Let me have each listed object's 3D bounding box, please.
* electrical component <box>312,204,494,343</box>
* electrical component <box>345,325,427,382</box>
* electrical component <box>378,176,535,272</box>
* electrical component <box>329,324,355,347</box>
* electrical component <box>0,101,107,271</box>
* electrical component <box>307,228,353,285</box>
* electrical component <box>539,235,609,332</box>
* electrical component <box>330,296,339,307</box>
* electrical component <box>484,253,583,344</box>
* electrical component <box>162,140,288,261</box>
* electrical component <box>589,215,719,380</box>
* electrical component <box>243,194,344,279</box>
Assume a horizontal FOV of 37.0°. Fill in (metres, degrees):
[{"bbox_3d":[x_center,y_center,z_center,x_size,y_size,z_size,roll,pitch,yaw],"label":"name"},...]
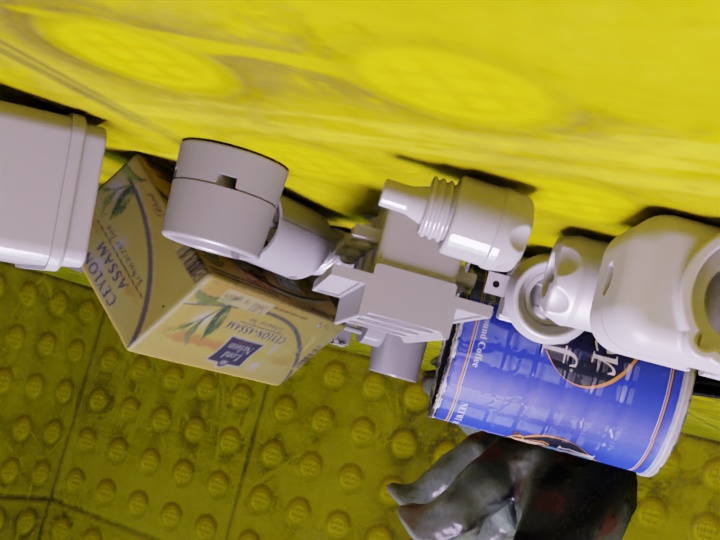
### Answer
[{"bbox_3d":[0.021,0.002,0.566,0.079,0.063,0.121,15,174,-5],"label":"electrical component"},{"bbox_3d":[0.022,0.050,0.931,0.079,0.077,0.044,17,174,-16],"label":"electrical component"},{"bbox_3d":[0.038,-0.023,0.440,0.061,0.035,0.035,17,174,-3],"label":"electrical component"},{"bbox_3d":[-0.028,0.034,0.968,0.081,0.063,0.042,10,173,37],"label":"electrical component"},{"bbox_3d":[-0.177,-0.041,0.560,0.057,0.078,0.113,11,176,-26],"label":"electrical component"},{"bbox_3d":[0.000,0.000,0.704,0.078,0.040,0.040,20,172,-41],"label":"electrical component"},{"bbox_3d":[0.118,0.009,0.501,0.062,0.043,0.043,13,174,1],"label":"electrical component"},{"bbox_3d":[-0.065,0.013,0.918,0.077,0.043,0.079,-19,120,30],"label":"electrical component"},{"bbox_3d":[0.101,0.015,0.583,0.066,0.048,0.055,15,-179,3],"label":"electrical component"},{"bbox_3d":[-0.068,-0.033,0.533,0.055,0.047,0.055,15,174,2],"label":"electrical component"},{"bbox_3d":[0.147,0.015,0.427,0.095,0.053,0.059,15,174,1],"label":"electrical component"},{"bbox_3d":[-0.040,-0.018,0.624,0.043,0.043,0.081,11,173,33],"label":"electrical component"}]
